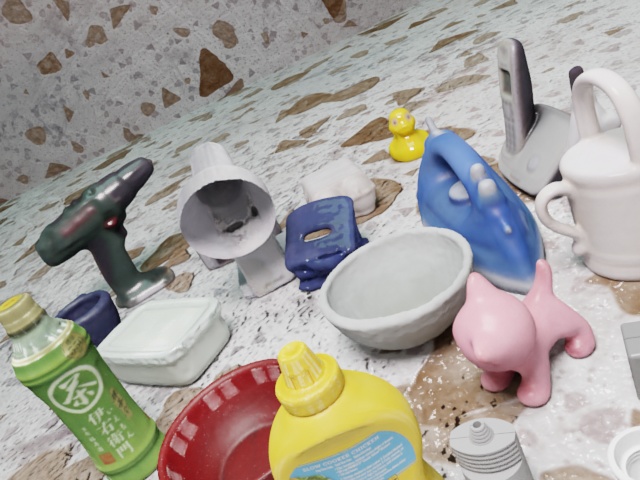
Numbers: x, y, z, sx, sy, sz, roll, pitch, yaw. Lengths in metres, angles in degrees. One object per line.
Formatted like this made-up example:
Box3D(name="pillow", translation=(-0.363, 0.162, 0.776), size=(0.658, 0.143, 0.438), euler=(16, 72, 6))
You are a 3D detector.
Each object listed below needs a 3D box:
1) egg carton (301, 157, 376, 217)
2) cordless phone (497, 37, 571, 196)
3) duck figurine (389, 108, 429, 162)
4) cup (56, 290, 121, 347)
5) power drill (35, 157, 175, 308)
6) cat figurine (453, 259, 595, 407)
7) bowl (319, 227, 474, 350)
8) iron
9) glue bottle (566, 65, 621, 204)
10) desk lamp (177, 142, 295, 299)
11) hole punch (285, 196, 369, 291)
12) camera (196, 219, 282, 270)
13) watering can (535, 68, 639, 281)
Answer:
Box3D(name="egg carton", translation=(0.028, -0.078, 0.934), size=(0.107, 0.069, 0.150), euler=(-27, 25, -3))
Box3D(name="cordless phone", translation=(0.267, -0.158, 0.723), size=(0.094, 0.185, 0.147), euler=(-25, 25, 2))
Box3D(name="duck figurine", translation=(0.151, -0.197, 1.029), size=(0.077, 0.086, 0.104), euler=(-23, 25, 8))
Box3D(name="cup", translation=(-0.327, 0.131, 0.835), size=(0.092, 0.095, 0.117), euler=(-32, 25, -12))
Box3D(name="power drill", translation=(-0.339, -0.001, 0.966), size=(0.230, 0.209, 0.075), euler=(-34, 26, -16))
Box3D(name="cat figurine", translation=(0.158, 0.069, 0.468), size=(0.128, 0.118, 0.067), euler=(-39, 28, -25))
Box3D(name="bowl", translation=(0.087, 0.061, 0.601), size=(0.167, 0.075, 0.167), euler=(-21, 25, 11))
Box3D(name="iron", translation=(0.177, -0.055, 0.661), size=(0.118, 0.142, 0.258), euler=(-24, 25, 4))
Box3D(name="glue bottle", translation=(0.291, -0.103, 0.609), size=(0.078, 0.173, 0.037), euler=(-14, 27, 23))
Box3D(name="desk lamp", translation=(-0.114, -0.026, 0.795), size=(0.118, 0.214, 0.203), euler=(-27, 25, -1))
Box3D(name="hole punch", translation=(0.007, 0.003, 0.771), size=(0.108, 0.091, 0.101), euler=(-17, 27, 20))
Box3D(name="camera", translation=(-0.156, -0.038, 0.994), size=(0.143, 0.101, 0.136), euler=(-27, 25, -1))
Box3D(name="watering can", translation=(0.283, -0.071, 0.529), size=(0.173, 0.194, 0.100), euler=(-33, 26, -14))
